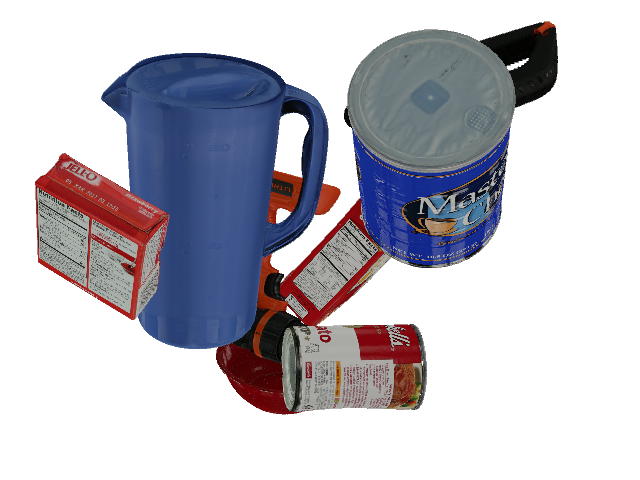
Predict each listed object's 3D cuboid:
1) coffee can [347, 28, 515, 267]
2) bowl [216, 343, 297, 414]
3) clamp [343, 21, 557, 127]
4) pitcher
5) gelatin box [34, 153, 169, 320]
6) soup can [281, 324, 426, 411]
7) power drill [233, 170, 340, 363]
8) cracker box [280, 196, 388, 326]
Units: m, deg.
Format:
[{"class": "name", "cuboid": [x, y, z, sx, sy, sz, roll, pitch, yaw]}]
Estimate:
[{"class": "coffee can", "cuboid": [0.074, -0.057, 0.713, 0.103, 0.103, 0.140, 0, -27, 6]}, {"class": "bowl", "cuboid": [-0.044, 0.159, 1.273, 0.162, 0.055, 0.162, 2, 25, -1]}, {"class": "clamp", "cuboid": [0.147, -0.129, 0.933, 0.209, 0.036, 0.165, -33, 43, -23]}, {"class": "pitcher", "cuboid": [-0.093, -0.031, 0.926, 0.149, 0.243, 0.144, 24, 33, 31]}, {"class": "gelatin box", "cuboid": [-0.130, -0.001, 0.633, 0.073, 0.030, 0.089, 30, -36, 7]}, {"class": "soup can", "cuboid": [0.025, 0.100, 0.836, 0.102, 0.068, 0.068, 0, 0, -12]}, {"class": "power drill", "cuboid": [-0.043, 0.026, 1.082, 0.185, 0.188, 0.057, 18, 2, 28]}, {"class": "cracker box", "cuboid": [0.060, -0.008, 1.272, 0.214, 0.072, 0.164, -48, -7, 34]}]
